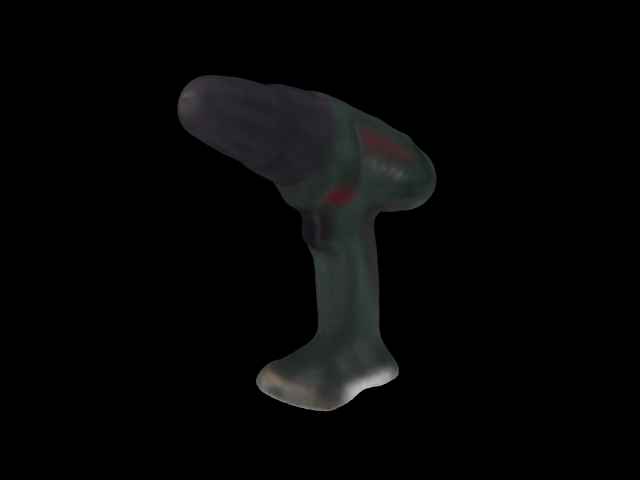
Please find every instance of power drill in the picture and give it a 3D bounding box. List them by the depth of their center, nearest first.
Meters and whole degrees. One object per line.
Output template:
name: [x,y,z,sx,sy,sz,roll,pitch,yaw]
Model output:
power drill: [0.004,0.001,0.400,0.075,0.208,0.230,7,11,39]
